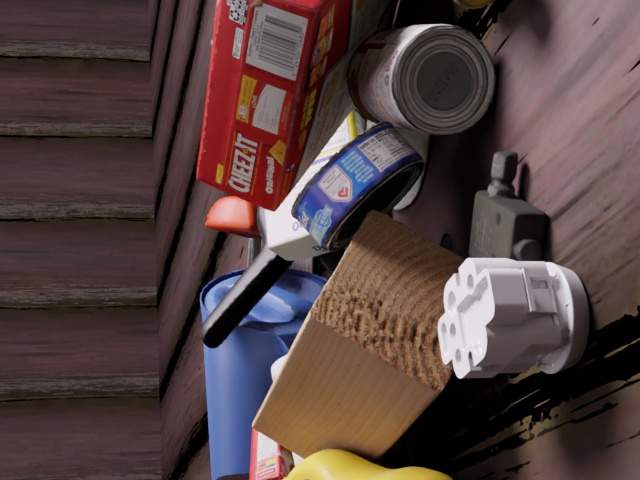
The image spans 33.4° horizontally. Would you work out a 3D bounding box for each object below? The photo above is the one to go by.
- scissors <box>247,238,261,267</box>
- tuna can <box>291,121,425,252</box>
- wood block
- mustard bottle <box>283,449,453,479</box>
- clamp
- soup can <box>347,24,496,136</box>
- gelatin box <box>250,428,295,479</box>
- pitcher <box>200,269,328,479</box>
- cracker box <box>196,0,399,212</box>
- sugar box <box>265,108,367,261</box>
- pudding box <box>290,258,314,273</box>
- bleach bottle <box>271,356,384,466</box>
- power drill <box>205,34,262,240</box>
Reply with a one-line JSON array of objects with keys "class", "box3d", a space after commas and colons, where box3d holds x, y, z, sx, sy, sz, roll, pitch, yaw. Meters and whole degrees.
[{"class": "scissors", "box3d": [-0.081, -0.035, 1.174, 0.016, 0.096, 0.201, -12, 51, 41]}, {"class": "tuna can", "box3d": [0.025, -0.032, 0.669, 0.034, 0.086, 0.086, 48, 153, 12]}, {"class": "wood block", "box3d": [0.029, 0.080, 0.715, 0.090, 0.091, 0.206, -58, -4, -30]}, {"class": "mustard bottle", "box3d": [0.024, 0.189, 0.710, 0.192, 0.058, 0.096, -1, 110, 54]}, {"class": "clamp", "box3d": [-0.006, 0.001, 0.925, 0.036, 0.165, 0.210, 57, -140, -49]}, {"class": "soup can", "box3d": [0.063, -0.103, 0.685, 0.102, 0.068, 0.068, -146, 57, -73]}, {"class": "gelatin box", "box3d": [-0.023, 0.198, 0.854, 0.089, 0.030, 0.073, 60, -166, -26]}, {"class": "pitcher", "box3d": [-0.052, 0.152, 1.034, 0.149, 0.145, 0.243, -42, -40, -59]}, {"class": "cracker box", "box3d": [-0.005, -0.148, 0.752, 0.213, 0.072, 0.164, -57, -14, -46]}, {"class": "sugar box", "box3d": [-0.003, -0.076, 0.902, 0.048, 0.093, 0.176, 33, -136, -56]}, {"class": "pudding box", "box3d": [-0.033, 0.014, 1.133, 0.090, 0.039, 0.113, 140, 130, -73]}, {"class": "bleach bottle", "box3d": [0.022, 0.211, 0.810, 0.102, 0.068, 0.251, 51, -157, -53]}, {"class": "power drill", "box3d": [-0.060, -0.097, 1.009, 0.184, 0.057, 0.187, 18, -100, -64]}]
